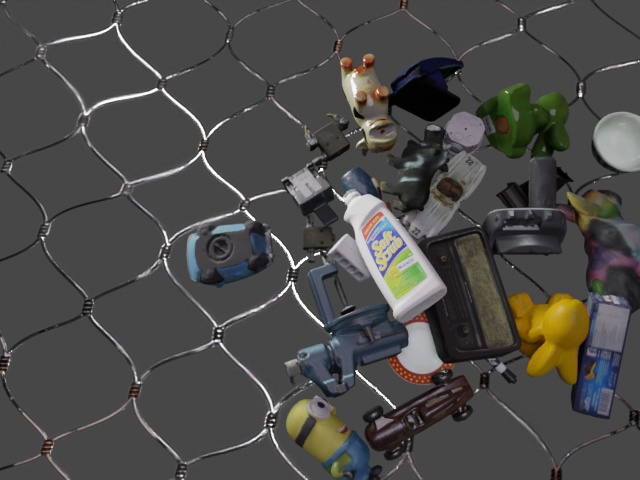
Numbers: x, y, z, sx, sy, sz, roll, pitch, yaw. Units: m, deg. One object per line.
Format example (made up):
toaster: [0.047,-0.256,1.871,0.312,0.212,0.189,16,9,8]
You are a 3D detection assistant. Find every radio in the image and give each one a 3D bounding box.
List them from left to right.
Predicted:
radio: [0.252,0.099,0.955,0.131,0.073,0.229,-9,68,-7]

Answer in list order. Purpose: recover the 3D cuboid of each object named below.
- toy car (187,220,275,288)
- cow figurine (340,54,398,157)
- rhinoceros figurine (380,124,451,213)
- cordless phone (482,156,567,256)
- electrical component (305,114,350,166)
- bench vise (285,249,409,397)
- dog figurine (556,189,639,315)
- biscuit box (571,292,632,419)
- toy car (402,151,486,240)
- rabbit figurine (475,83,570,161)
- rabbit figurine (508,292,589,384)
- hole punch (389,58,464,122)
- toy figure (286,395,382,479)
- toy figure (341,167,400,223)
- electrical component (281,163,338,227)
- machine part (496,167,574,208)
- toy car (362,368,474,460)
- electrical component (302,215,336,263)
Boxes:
toy car: [-0.154,0.025,0.980,0.162,0.103,0.109,-13,75,8]
cow figurine: [0.096,-0.251,1.051,0.085,0.127,0.195,-16,61,-4]
rhinoceros figurine: [0.185,-0.139,1.005,0.112,0.073,0.190,-5,50,41]
cordless phone: [0.372,-0.062,0.981,0.147,0.089,0.184,0,90,2]
electrical component: [0.016,-0.202,1.067,0.102,0.045,0.078,-27,75,-6]
bench vise: [0.028,0.141,0.935,0.224,0.128,0.240,-19,71,-2]
dog figurine: [0.509,0.012,0.975,0.191,0.108,0.219,-44,75,-7]
biscuit box: [0.469,0.193,0.902,0.059,0.063,0.202,9,104,19]
toy car: [0.237,-0.082,1.025,0.073,0.056,0.202,39,79,10]
rabbit figurine: [0.420,-0.230,1.035,0.170,0.121,0.159,-19,79,-19]
rabbit figurine: [0.386,0.153,0.903,0.122,0.173,0.162,13,72,0]
hole punch: [0.206,-0.304,1.045,0.116,0.142,0.092,18,76,-19]
toy figure: [0.021,0.345,0.907,0.089,0.082,0.180,-40,80,-11]
toy figure: [0.100,-0.067,1.024,0.058,0.064,0.154,-26,79,-44]
electrical component: [-0.013,-0.082,1.021,0.075,0.047,0.119,-29,59,-5]
machine part: [0.416,-0.096,1.037,0.139,0.039,0.084,-30,72,-5]
toy car: [0.170,0.297,0.919,0.202,0.053,0.089,-27,85,-1]
electrical component: [-0.002,-0.003,1.027,0.063,0.021,0.094,-4,74,0]
